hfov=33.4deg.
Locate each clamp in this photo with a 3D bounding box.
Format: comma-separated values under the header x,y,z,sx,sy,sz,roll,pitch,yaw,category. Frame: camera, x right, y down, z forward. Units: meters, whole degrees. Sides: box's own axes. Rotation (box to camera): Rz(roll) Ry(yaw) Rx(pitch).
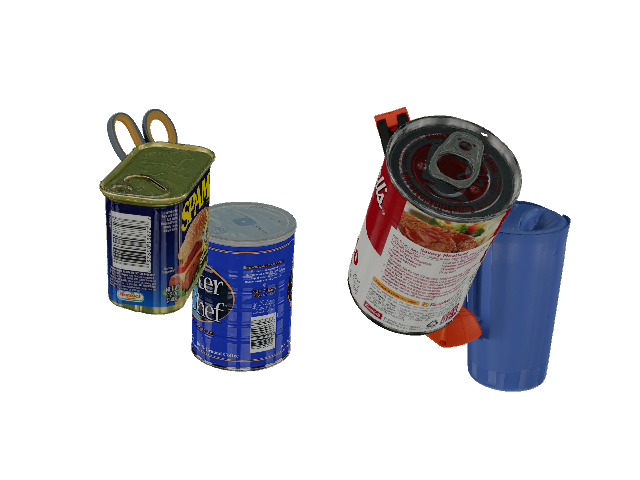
x,y,z,sx,sy,sz,roll,pitch,yaw,category
0.082,-0.019,0.868,0.039,0.171,0.120,-21,20,5,clamp

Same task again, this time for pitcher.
x,y,z,sx,sy,sz,roll,pitch,yaw,category
0.249,0.077,1.429,0.149,0.243,0.145,4,21,9,pitcher

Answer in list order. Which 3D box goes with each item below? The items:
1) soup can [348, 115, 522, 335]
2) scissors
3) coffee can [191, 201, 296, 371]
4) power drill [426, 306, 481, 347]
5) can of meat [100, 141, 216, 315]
x,y,z,sx,sy,sz,roll,pitch,yaw,category
0.056,-0.005,0.553,0.068,0.068,0.102,0,-38,-13,soup can
-0.166,-0.064,1.205,0.016,0.201,0.096,-19,20,44,scissors
-0.078,0.044,1.062,0.103,0.140,0.103,2,23,-1,coffee can
0.131,0.014,1.123,0.057,0.188,0.185,-14,26,-20,power drill
-0.107,-0.009,0.715,0.057,0.084,0.102,7,25,7,can of meat
